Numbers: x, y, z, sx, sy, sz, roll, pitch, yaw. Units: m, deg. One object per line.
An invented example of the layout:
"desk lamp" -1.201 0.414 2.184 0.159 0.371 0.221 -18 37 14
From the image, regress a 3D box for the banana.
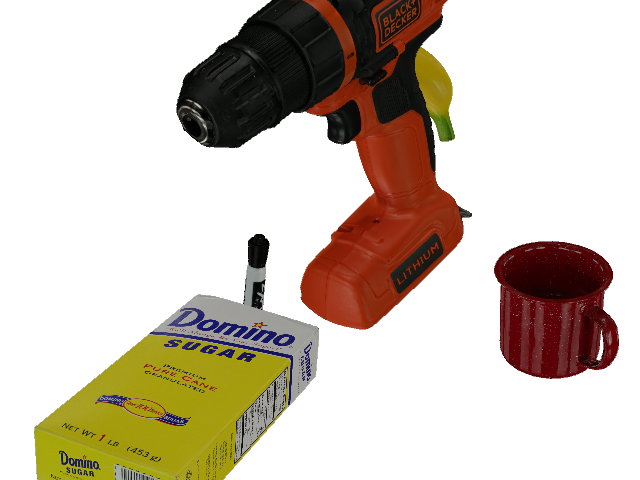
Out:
"banana" 0.021 -0.119 0.762 0.197 0.069 0.037 8 -2 -25

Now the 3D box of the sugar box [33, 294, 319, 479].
"sugar box" -0.078 0.094 0.635 0.093 0.048 0.176 14 30 20

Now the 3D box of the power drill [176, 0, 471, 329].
"power drill" 0.014 -0.047 0.544 0.057 0.187 0.184 25 51 35

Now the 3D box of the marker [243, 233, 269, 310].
"marker" -0.059 0.049 0.951 0.020 0.121 0.020 5 28 -3

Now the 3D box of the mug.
"mug" 0.195 0.063 0.864 0.093 0.081 0.117 -22 34 -28
